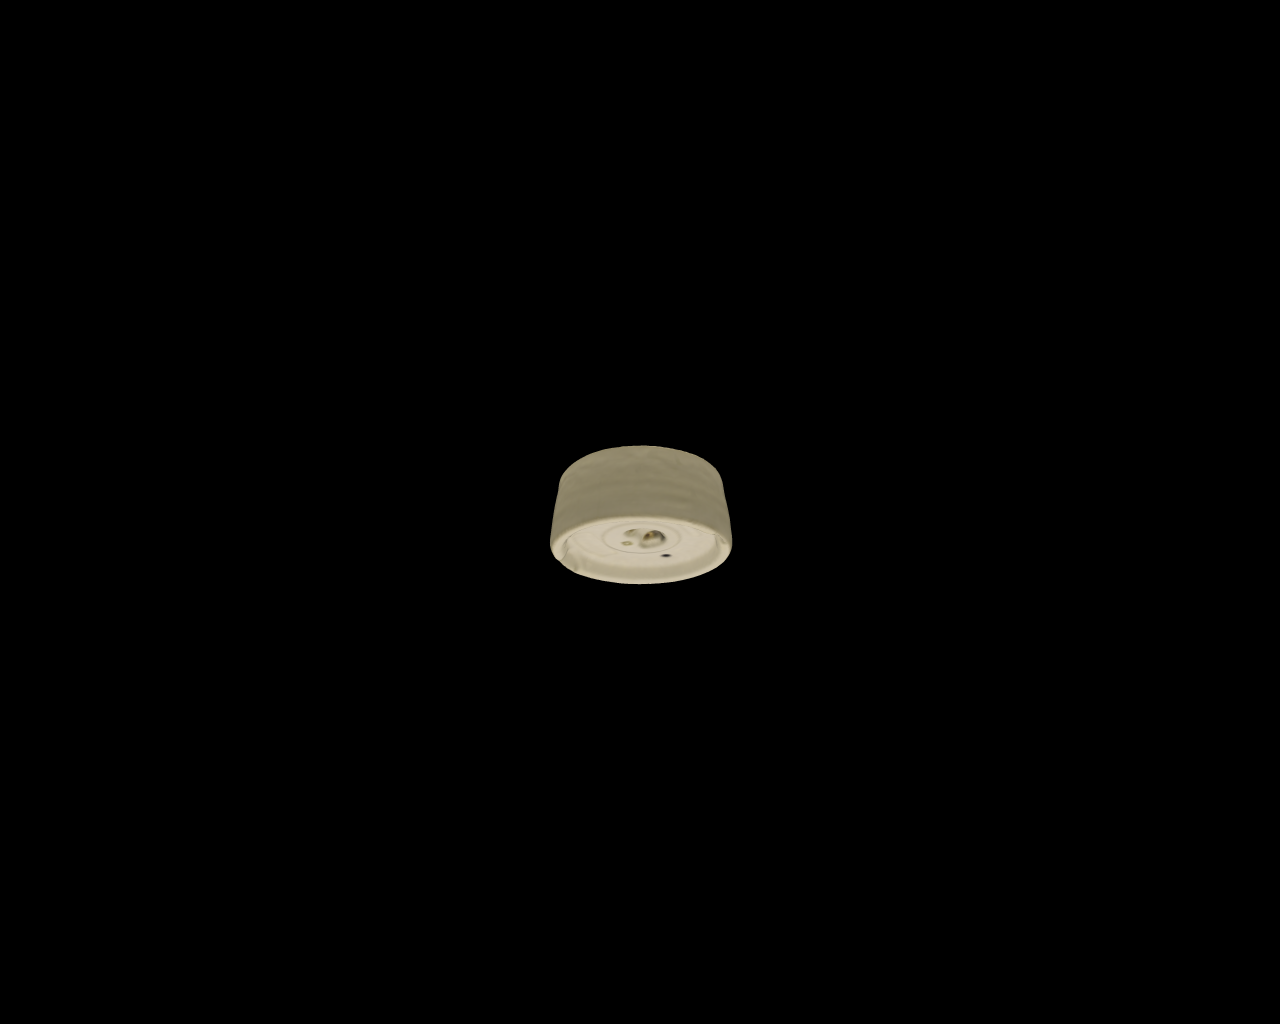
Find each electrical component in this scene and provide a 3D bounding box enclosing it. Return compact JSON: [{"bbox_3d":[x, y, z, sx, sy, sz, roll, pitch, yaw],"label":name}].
[{"bbox_3d":[0.001,-0.003,0.650,0.108,0.060,0.108,0,-24,0],"label":"electrical component"}]
